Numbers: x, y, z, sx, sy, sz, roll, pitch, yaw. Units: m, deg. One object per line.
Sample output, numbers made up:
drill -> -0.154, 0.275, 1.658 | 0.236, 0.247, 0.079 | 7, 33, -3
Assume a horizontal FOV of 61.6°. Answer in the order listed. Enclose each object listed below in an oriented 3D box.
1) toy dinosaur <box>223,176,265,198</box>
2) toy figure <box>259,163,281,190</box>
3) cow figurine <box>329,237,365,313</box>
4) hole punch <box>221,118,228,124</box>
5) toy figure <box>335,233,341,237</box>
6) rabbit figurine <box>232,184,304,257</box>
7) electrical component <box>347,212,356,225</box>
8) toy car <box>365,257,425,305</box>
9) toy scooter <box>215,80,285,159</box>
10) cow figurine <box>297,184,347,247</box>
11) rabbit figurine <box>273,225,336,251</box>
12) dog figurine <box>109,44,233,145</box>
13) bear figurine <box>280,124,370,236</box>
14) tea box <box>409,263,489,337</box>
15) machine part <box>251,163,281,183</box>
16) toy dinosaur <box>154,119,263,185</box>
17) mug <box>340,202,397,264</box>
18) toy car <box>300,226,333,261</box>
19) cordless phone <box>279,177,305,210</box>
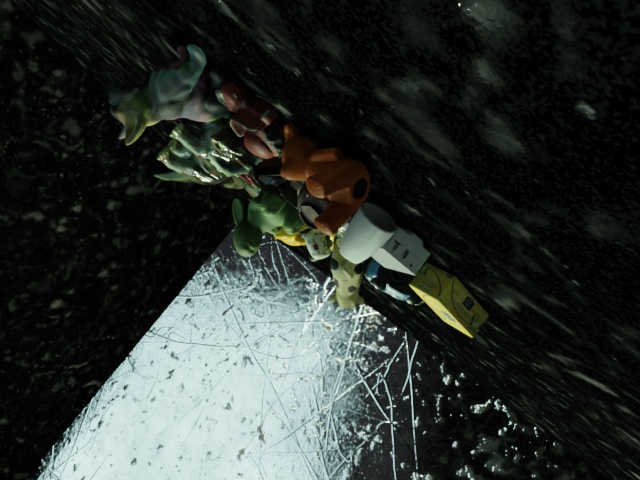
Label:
toy dinosaur -> -0.132, -0.131, 1.528 | 0.471, 0.105, 0.198 | 28, 170, -6
toy figure -> -0.113, -0.148, 1.319 | 0.154, 0.064, 0.058 | 59, -144, 1
cow figurine -> 0.066, 0.088, 1.241 | 0.086, 0.127, 0.194 | 7, 155, 8
hole punch -> -0.213, -0.242, 1.276 | 0.142, 0.092, 0.116 | 43, 170, -4
toy figure -> 0.074, -0.007, 1.280 | 0.082, 0.089, 0.180 | 40, 173, 15
rabbit figurine -> -0.147, -0.047, 1.247 | 0.121, 0.170, 0.159 | 38, -175, -47
electrical component -> 0.039, -0.083, 1.056 | 0.102, 0.045, 0.078 | 39, 150, 7
toy car -> 0.183, 0.077, 1.247 | 0.161, 0.109, 0.103 | 29, -177, -7
toy scooter -> -0.110, -0.210, 0.986 | 0.135, 0.075, 0.183 | 31, 165, 44
cow figurine -> 0.033, -0.070, 1.122 | 0.167, 0.098, 0.068 | 46, -153, -4
rabbit figurine -> -0.013, -0.031, 1.392 | 0.173, 0.122, 0.162 | -13, 135, 29
dog figurine -> -0.280, -0.250, 1.010 | 0.191, 0.219, 0.109 | 45, 175, -37
bear figurine -> -0.015, -0.113, 0.917 | 0.196, 0.132, 0.120 | 29, 145, 33
tea box -> 0.285, 0.133, 1.182 | 0.169, 0.068, 0.098 | 44, 172, -33
machine part -> -0.070, -0.141, 1.095 | 0.139, 0.039, 0.084 | -5, -173, -10
toy dinosaur -> -0.253, -0.187, 1.223 | 0.192, 0.131, 0.405 | 37, 153, -13
mug -> 0.084, -0.015, 1.043 | 0.081, 0.107, 0.110 | 29, -151, -16
toy car -> -0.003, -0.004, 1.237 | 0.202, 0.056, 0.073 | -63, -48, -78
cordless phone -> -0.030, -0.114, 1.250 | 0.146, 0.089, 0.184 | 42, -176, -12
